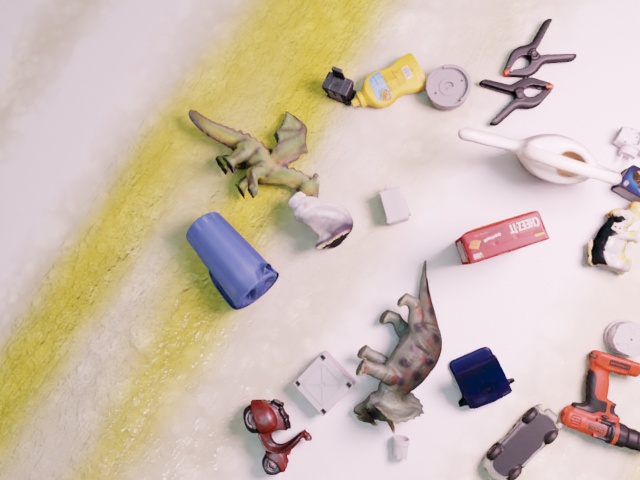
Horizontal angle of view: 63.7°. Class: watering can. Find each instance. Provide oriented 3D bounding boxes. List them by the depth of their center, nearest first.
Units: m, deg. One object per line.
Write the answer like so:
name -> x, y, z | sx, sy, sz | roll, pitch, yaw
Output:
watering can -> 0.484, -0.196, 1.152 | 0.349, 0.226, 0.103 | 21, 107, 13

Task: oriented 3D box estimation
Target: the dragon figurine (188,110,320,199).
dragon figurine -> -0.147, -0.246, 1.357 | 0.244, 0.120, 0.413 | -34, 79, -12

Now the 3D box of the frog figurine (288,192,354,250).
frog figurine -> 0.004, -0.064, 1.272 | 0.120, 0.138, 0.161 | -43, 73, 42
